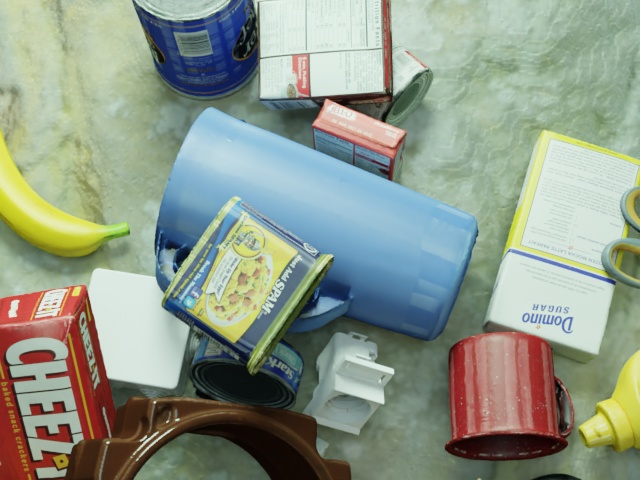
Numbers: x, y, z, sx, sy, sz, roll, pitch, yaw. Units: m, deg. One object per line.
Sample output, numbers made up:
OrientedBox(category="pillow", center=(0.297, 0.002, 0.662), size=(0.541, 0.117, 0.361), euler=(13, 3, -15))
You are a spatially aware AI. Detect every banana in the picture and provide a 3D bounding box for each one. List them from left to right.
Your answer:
OrientedBox(category="banana", center=(-0.257, -0.045, 0.930), size=(0.198, 0.037, 0.069), euler=(40, 60, 13))

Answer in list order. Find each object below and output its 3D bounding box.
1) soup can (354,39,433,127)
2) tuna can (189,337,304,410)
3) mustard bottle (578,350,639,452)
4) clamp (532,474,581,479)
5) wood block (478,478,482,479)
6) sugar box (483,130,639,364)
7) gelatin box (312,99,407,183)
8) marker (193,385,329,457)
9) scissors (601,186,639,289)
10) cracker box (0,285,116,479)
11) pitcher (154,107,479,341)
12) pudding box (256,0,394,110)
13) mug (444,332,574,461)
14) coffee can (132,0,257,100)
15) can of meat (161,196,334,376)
OrientedBox(category="soup can", center=(0.041, -0.152, 0.936), size=(0.102, 0.068, 0.068), euler=(42, 77, 14))
OrientedBox(category="tuna can", center=(-0.056, 0.100, 0.825), size=(0.086, 0.086, 0.033), euler=(12, 59, 6))
OrientedBox(category="mustard bottle", center=(0.293, 0.121, 0.837), size=(0.191, 0.058, 0.096), euler=(-20, 69, -4))
OrientedBox(category="clamp", center=(0.213, 0.243, 0.808), size=(0.210, 0.036, 0.164), euler=(4, 77, 8))
OrientedBox(category="wood block", center=(0.084, 0.279, 0.755), size=(0.090, 0.090, 0.206), euler=(38, 87, 13))
OrientedBox(category="sugar box", center=(0.203, 0.005, 0.887), size=(0.093, 0.048, 0.176), euler=(18, 76, 5))
OrientedBox(category="gelatin box", center=(0.033, -0.076, 0.898), size=(0.073, 0.089, 0.030), euler=(23, 71, 10))
OrientedBox(category="marker", center=(-0.050, 0.144, 0.863), size=(0.121, 0.020, 0.020), euler=(27, 74, 11))
OrientedBox(category="scissors", center=(0.323, 0.005, 0.874), size=(0.201, 0.016, 0.096), euler=(3, 75, -12))
OrientedBox(category="cracker box", center=(-0.269, 0.135, 0.805), size=(0.213, 0.072, 0.164), euler=(-9, 110, 0))
OrientedBox(category="pitcher", center=(-0.006, 0.001, 0.853), size=(0.243, 0.145, 0.149), euler=(20, 95, 6))
OrientedBox(category="pudding box", center=(0.004, -0.159, 0.891), size=(0.113, 0.039, 0.090), euler=(-2, 85, 14))
OrientedBox(category="mug", center=(0.152, 0.124, 0.833), size=(0.117, 0.093, 0.081), euler=(13, 63, -26))
OrientedBox(category="coffee can", center=(-0.105, -0.197, 0.919), size=(0.103, 0.140, 0.103), euler=(-1, 71, 2))
OrientedBox(category="can of meat", center=(-0.053, 0.031, 0.764), size=(0.084, 0.057, 0.102), euler=(34, 83, 6))
